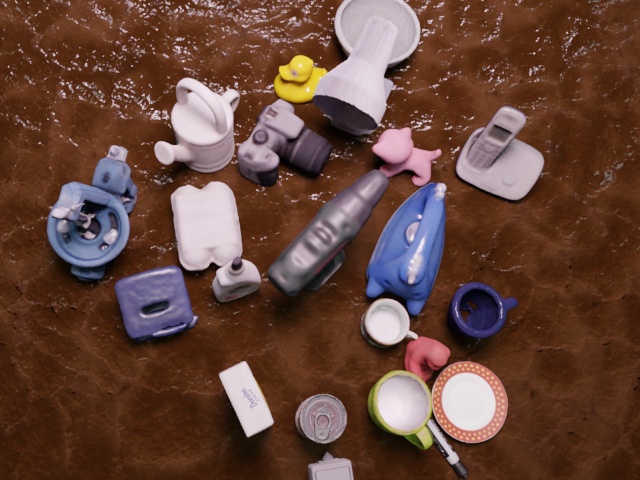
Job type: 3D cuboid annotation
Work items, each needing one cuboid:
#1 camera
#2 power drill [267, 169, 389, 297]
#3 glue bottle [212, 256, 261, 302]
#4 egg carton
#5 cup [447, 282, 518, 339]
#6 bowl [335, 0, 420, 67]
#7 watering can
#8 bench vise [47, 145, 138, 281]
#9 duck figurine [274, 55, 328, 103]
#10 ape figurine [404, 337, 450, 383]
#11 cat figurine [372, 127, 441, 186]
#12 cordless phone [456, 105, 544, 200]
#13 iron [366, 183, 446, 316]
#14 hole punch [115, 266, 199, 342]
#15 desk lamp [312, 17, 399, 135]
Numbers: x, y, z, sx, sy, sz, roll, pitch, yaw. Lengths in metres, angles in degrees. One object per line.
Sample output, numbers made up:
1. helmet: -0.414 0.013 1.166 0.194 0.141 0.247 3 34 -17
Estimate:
1. camera: -0.055 -0.163 1.004 0.137 0.100 0.143 29 71 2
2. power drill: 0.008 0.003 0.903 0.075 0.208 0.230 41 72 6
3. glue bottle: -0.129 0.055 0.885 0.078 0.173 0.037 -23 76 -14
4. egg carton: -0.188 -0.024 0.957 0.107 0.069 0.150 -10 74 -11
5. cup: 0.263 0.122 0.962 0.118 0.095 0.091 -11 74 -11
6. bowl: 0.106 -0.396 1.116 0.167 0.074 0.167 2 72 -7
7. watering can: -0.196 -0.188 0.943 0.101 0.194 0.173 18 71 -2
8. bench vise: -0.353 -0.059 0.865 0.121 0.219 0.207 -3 73 -9
9. duck figurine: -0.032 -0.307 1.062 0.105 0.086 0.077 -10 74 -11
10. ape figurine: 0.178 0.191 0.929 0.078 0.092 0.076 -12 74 -12
11. cat figurine: 0.153 -0.157 1.024 0.128 0.117 0.067 11 71 -4
12. cordless phone: 0.336 -0.157 1.014 0.147 0.185 0.094 22 71 0
13. iron: 0.170 -0.013 0.967 0.118 0.141 0.258 22 71 0
14. hole punch: -0.254 0.101 0.896 0.109 0.091 0.101 -15 75 -12
15. desk lamp: 0.068 -0.269 0.997 0.118 0.213 0.203 24 71 0
